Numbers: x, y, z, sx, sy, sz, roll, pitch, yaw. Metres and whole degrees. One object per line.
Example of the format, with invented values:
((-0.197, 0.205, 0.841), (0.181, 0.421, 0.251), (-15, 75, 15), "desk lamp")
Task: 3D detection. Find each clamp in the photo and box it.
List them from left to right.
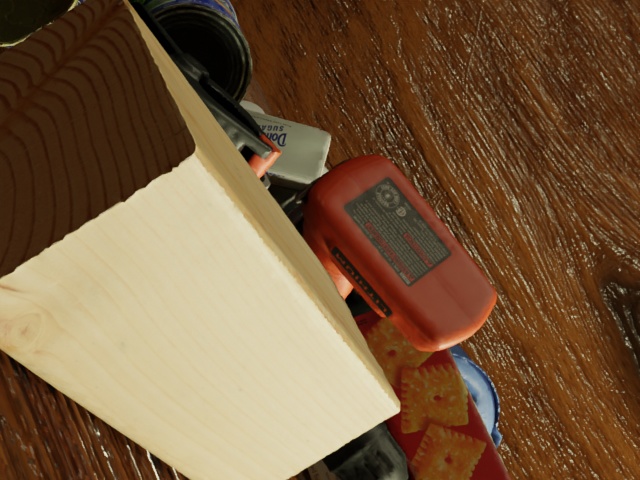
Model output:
((-0.092, -0.104, 0.680), (0.171, 0.039, 0.120), (44, 19, 0), "clamp")

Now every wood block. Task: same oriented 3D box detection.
((-0.053, 0.017, 0.413), (0.090, 0.091, 0.206), (61, 4, 37), "wood block")

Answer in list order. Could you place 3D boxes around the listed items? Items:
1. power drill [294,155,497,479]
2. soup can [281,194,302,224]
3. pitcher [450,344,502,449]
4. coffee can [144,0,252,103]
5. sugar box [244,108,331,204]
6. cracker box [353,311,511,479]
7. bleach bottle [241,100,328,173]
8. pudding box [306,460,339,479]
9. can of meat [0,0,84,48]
((0.014, 0.053, 0.583), (0.184, 0.057, 0.188), (50, -37, 4), "power drill")
((-0.005, 0.001, 0.825), (0.068, 0.068, 0.102), (60, -5, 3), "soup can")
((0.066, 0.121, 1.035), (0.243, 0.145, 0.149), (-121, -169, -71), "pitcher")
((-0.115, -0.163, 0.908), (0.102, 0.103, 0.140), (58, 4, -24), "coffee can")
((-0.043, -0.064, 0.847), (0.176, 0.093, 0.048), (117, -13, -82), "sugar box")
((0.083, 0.173, 0.785), (0.164, 0.072, 0.214), (86, -16, -59), "cracker box")
((-0.061, -0.065, 1.041), (0.068, 0.102, 0.250), (22, -6, 25), "bleach bottle")
((0.021, 0.156, 0.704), (0.113, 0.039, 0.090), (62, 5, 37), "pudding box")
((-0.154, -0.139, 0.564), (0.102, 0.057, 0.084), (60, 2, 11), "can of meat")
